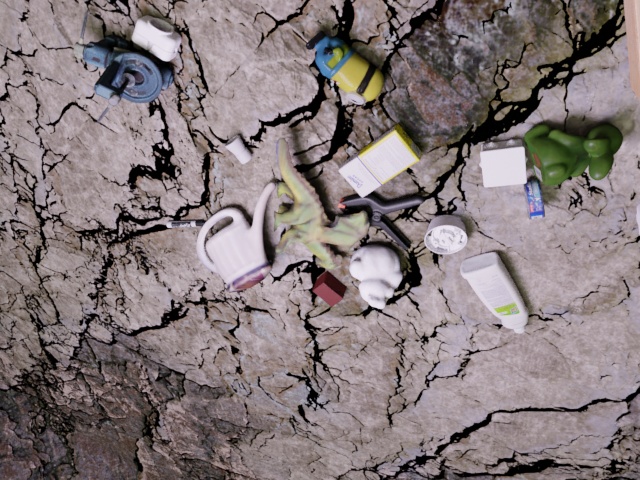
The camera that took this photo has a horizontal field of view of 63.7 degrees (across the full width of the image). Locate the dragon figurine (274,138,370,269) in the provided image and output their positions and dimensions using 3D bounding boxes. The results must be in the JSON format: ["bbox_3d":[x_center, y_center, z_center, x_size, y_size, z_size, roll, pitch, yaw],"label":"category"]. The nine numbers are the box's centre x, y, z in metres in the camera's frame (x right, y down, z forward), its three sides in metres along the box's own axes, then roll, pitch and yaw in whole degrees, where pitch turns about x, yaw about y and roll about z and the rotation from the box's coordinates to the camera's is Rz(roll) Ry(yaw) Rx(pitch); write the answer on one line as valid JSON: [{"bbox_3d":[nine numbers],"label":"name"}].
[{"bbox_3d":[0.004,-0.064,1.276,0.243,0.125,0.400,8,136,3],"label":"dragon figurine"}]

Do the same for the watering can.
[{"bbox_3d":[-0.201,0.007,1.375,0.343,0.105,0.225,-31,85,32],"label":"watering can"}]

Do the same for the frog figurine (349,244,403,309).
[{"bbox_3d":[0.138,0.089,1.308,0.137,0.163,0.120,23,126,0],"label":"frog figurine"}]
